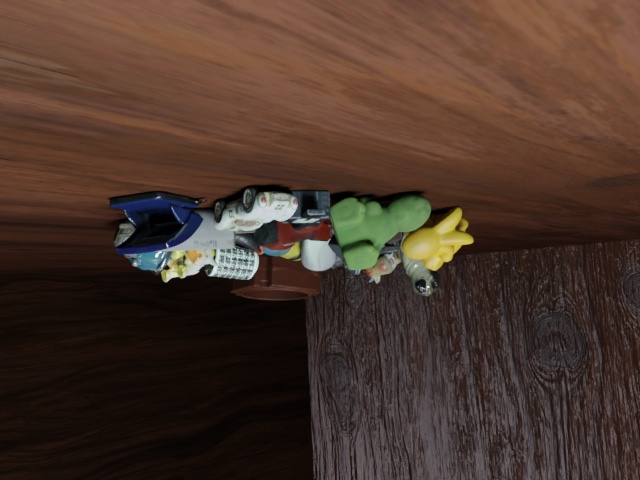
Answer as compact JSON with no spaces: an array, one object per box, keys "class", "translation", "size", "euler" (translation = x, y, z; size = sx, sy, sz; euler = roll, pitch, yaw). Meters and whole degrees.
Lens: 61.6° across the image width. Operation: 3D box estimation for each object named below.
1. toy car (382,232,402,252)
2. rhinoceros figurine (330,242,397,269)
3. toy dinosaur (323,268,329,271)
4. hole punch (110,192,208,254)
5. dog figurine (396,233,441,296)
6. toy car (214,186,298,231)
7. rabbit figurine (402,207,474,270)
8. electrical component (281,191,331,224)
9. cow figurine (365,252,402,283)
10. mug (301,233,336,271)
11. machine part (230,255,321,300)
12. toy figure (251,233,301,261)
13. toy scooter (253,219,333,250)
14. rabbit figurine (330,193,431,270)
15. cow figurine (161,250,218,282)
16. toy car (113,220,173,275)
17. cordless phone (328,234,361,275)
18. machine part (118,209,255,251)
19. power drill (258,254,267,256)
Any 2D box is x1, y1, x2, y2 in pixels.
[{"class":"toy car","translation":[0.111,-0.010,1.211],"size":[0.053,0.089,0.202],"euler":[3,171,-42]},{"class":"rhinoceros figurine","translation":[0.108,0.020,1.414],"size":[0.190,0.073,0.112],"euler":[-15,-163,6]},{"class":"toy dinosaur","translation":[0.007,0.032,1.580],"size":[0.472,0.105,0.198],"euler":[-10,180,18]},{"class":"hole punch","translation":[-0.261,-0.025,0.867],"size":[0.142,0.092,0.115],"euler":[-9,176,23]},{"class":"dog figurine","translation":[0.248,0.055,1.443],"size":[0.121,0.190,0.172],"euler":[-2,176,-5]},{"class":"toy car","translation":[-0.109,-0.046,0.867],"size":[0.073,0.056,0.202],"euler":[1,174,-33]},{"class":"rabbit figurine","translation":[0.250,0.002,1.163],"size":[0.162,0.122,0.173],"euler":[-24,172,39]},{"class":"electrical component","translation":[-0.022,-0.055,0.874],"size":[0.075,0.047,0.119],"euler":[-2,174,-10]},{"class":"cow figurine","translation":[0.181,0.059,1.590],"size":[0.127,0.085,0.195],"euler":[-31,-173,5]},{"class":"mug","translation":[-0.002,-0.004,1.209],"size":[0.081,0.110,0.107],"euler":[2,132,2]},{"class":"machine part","translation":[-0.114,0.102,1.379],"size":[0.201,0.087,0.201],"euler":[12,162,-34]},{"class":"toy figure","translation":[-0.088,0.003,1.235],"size":[0.082,0.089,0.180],"euler":[3,180,27]},{"class":"toy scooter","translation":[-0.038,-0.023,1.081],"size":[0.135,0.075,0.184],"euler":[0,169,-44]},{"class":"rabbit figurine","translation":[0.111,-0.025,0.944],"size":[0.170,0.121,0.159],"euler":[-18,178,1]},{"class":"cow figurine","translation":[-0.259,0.039,1.111],"size":[0.098,0.068,0.167],"euler":[-11,177,-41]},{"class":"toy car","translation":[-0.357,0.000,1.077],"size":[0.103,0.109,0.162],"euler":[30,167,-36]},{"class":"cordless phone","translation":[0.114,-0.021,1.105],"size":[0.184,0.088,0.146],"euler":[-39,-176,13]},{"class":"machine part","translation":[-0.241,-0.018,0.981],"size":[0.243,0.079,0.079],"euler":[-1,174,-10]},{"class":"power drill","translation":[-0.218,0.007,1.329],"size":[0.207,0.086,0.232],"euler":[-16,165,39]}]
